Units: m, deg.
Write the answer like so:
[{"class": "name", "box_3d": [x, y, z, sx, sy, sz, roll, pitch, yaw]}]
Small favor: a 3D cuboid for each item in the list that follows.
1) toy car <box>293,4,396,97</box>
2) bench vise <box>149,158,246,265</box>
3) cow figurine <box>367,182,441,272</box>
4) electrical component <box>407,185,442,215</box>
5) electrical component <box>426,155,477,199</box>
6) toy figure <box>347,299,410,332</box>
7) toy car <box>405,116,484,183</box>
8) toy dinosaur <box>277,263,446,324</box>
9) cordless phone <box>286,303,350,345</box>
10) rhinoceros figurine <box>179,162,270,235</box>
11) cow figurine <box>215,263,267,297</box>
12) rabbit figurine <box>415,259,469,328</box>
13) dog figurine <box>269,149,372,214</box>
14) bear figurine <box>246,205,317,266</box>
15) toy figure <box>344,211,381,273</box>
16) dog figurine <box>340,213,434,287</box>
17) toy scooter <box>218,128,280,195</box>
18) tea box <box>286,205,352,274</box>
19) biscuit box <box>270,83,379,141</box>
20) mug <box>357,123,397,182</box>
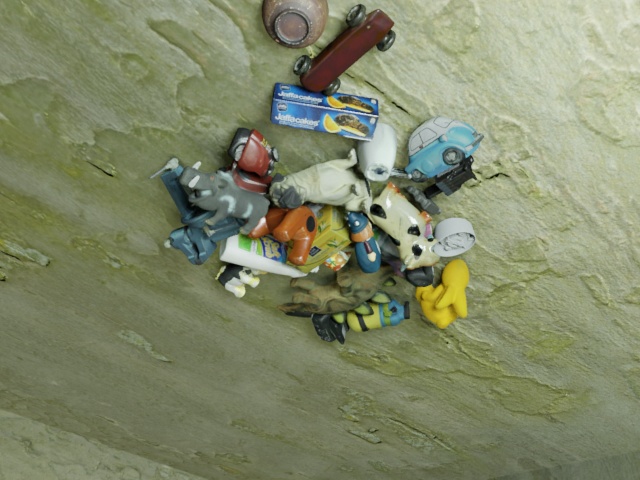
[{"class": "toy car", "box_3d": [0.041, -0.326, 0.927, 0.089, 0.053, 0.202, 27, 139, -31]}, {"class": "bench vise", "box_3d": [-0.290, -0.068, 1.212, 0.224, 0.129, 0.240, -13, 116, 35]}, {"class": "cow figurine", "box_3d": [0.183, -0.018, 1.165, 0.195, 0.085, 0.127, 44, 102, 5]}, {"class": "electrical component", "box_3d": [0.231, -0.086, 1.184, 0.094, 0.063, 0.021, 24, 115, -42]}, {"class": "electrical component", "box_3d": [0.264, -0.134, 1.120, 0.119, 0.075, 0.047, -26, 131, 35]}, {"class": "toy figure", "box_3d": [0.164, 0.211, 1.518, 0.180, 0.089, 0.082, -4, 134, 13]}, {"class": "toy car", "box_3d": [0.228, -0.186, 1.047, 0.162, 0.109, 0.103, -26, 97, 42]}, {"class": "toy dinosaur", "box_3d": [0.088, 0.123, 1.420, 0.472, 0.105, 0.198, -22, 139, 26]}, {"class": "cordless phone", "box_3d": [-0.014, 0.238, 1.588, 0.184, 0.089, 0.146, 2, 141, 19]}, {"class": "rhinoceros figurine", "box_3d": [-0.196, -0.087, 1.090, 0.190, 0.073, 0.112, 24, 126, -21]}, {"class": "cow figurine", "box_3d": [-0.201, 0.078, 1.412, 0.098, 0.068, 0.167, 34, 131, -22]}, {"class": "rabbit figurine", "box_3d": [0.327, 0.132, 1.387, 0.122, 0.162, 0.173, 20, 120, -1]}, {"class": "dog figurine", "box_3d": [0.004, -0.103, 1.140, 0.191, 0.121, 0.172, -12, 151, 18]}, {"class": "bear figurine", "box_3d": [-0.110, -0.028, 1.203, 0.196, 0.132, 0.120, 4, 139, 28]}, {"class": "toy figure", "box_3d": [0.096, 0.000, 1.191, 0.064, 0.058, 0.154, 8, 125, 41]}, {"class": "dog figurine", "box_3d": [0.160, 0.025, 1.282, 0.219, 0.108, 0.191, 1, 120, 11]}, {"class": "toy scooter", "box_3d": [-0.138, -0.149, 1.128, 0.135, 0.075, 0.184, 23, 138, -13]}, {"class": "tea box", "box_3d": [-0.003, -0.004, 1.273, 0.068, 0.098, 0.169, 29, 131, -27]}, {"class": "biscuit box", "box_3d": [0.008, -0.243, 1.019, 0.203, 0.063, 0.059, 8, 138, -5]}, {"class": "mug", "box_3d": [0.109, -0.161, 1.073, 0.081, 0.107, 0.109, 14, 136, -10]}]
